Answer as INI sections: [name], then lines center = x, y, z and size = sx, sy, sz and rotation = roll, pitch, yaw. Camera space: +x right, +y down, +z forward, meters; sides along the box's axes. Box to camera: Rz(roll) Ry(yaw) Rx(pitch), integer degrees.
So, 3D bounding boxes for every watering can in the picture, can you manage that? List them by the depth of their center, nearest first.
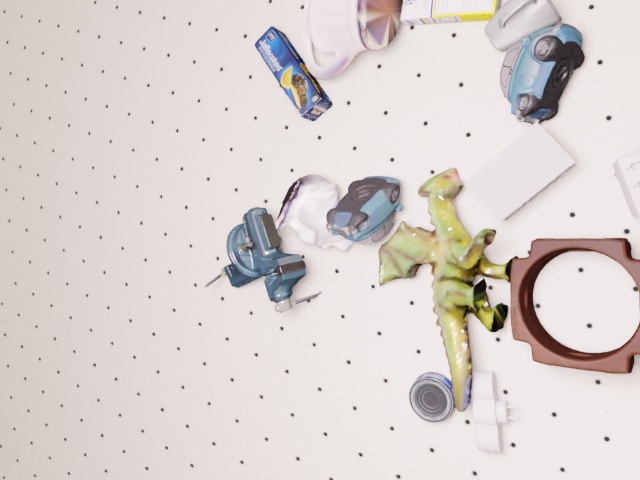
[watering can]
center = 0.054, -0.477, 0.970
size = 0.226, 0.104, 0.345
rotation = 17, 101, 43

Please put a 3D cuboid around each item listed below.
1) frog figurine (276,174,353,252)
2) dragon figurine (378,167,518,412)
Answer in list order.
[frog figurine]
center = 0.003, -0.052, 1.033
size = 0.159, 0.123, 0.137
rotation = 24, 95, -13
[dragon figurine]
center = 0.207, 0.071, 0.932
size = 0.244, 0.122, 0.409
rotation = 18, 96, 44
